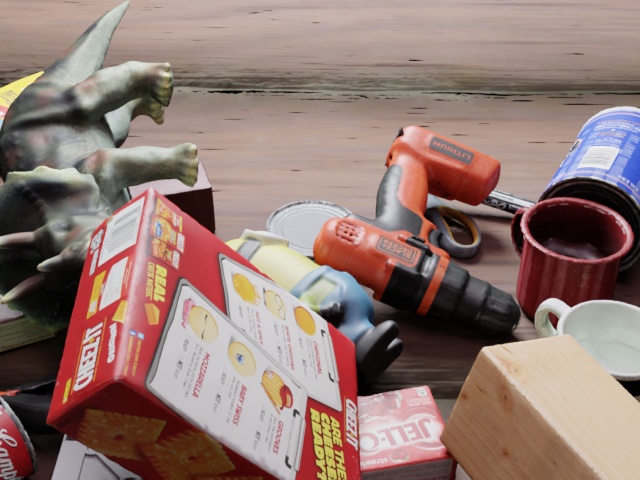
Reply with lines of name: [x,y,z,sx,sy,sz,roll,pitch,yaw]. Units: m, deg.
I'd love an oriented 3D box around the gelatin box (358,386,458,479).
gelatin box: [0.049,0.147,0.784,0.089,0.030,0.073,-7,38,-10]

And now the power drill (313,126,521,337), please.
power drill: [0.104,-0.011,0.944,0.184,0.057,0.187,24,45,3]

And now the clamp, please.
clamp: [-0.155,0.112,0.803,0.172,0.039,0.120,-5,10,14]

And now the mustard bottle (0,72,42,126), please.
mustard bottle: [-0.342,-0.114,1.099,0.191,0.058,0.096,-30,47,-34]

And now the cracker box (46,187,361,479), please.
cracker box: [-0.066,0.092,0.704,0.072,0.213,0.164,-32,36,27]

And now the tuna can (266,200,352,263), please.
tuna can: [-0.006,0.001,0.975,0.086,0.034,0.086,1,37,-1]

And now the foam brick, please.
foam brick: [-0.142,-0.037,1.006,0.078,0.053,0.051,-9,39,-14]

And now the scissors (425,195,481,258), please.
scissors: [0.084,-0.041,1.048,0.096,0.016,0.202,-13,39,-21]

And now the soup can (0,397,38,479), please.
soup can: [-0.256,0.158,0.731,0.102,0.068,0.069,-30,47,-34]

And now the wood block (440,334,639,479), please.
wood block: [0.182,0.164,0.694,0.090,0.090,0.206,-5,38,-34]

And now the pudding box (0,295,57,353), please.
pudding box: [-0.286,0.057,0.887,0.113,0.039,0.090,-18,40,-24]

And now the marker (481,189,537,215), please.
marker: [0.164,-0.042,1.035,0.121,0.020,0.020,18,39,7]

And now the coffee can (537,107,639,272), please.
coffee can: [0.269,-0.048,0.990,0.103,0.103,0.140,18,40,21]

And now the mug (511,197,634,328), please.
mug: [0.206,0.017,0.920,0.093,0.081,0.117,-22,43,-28]
